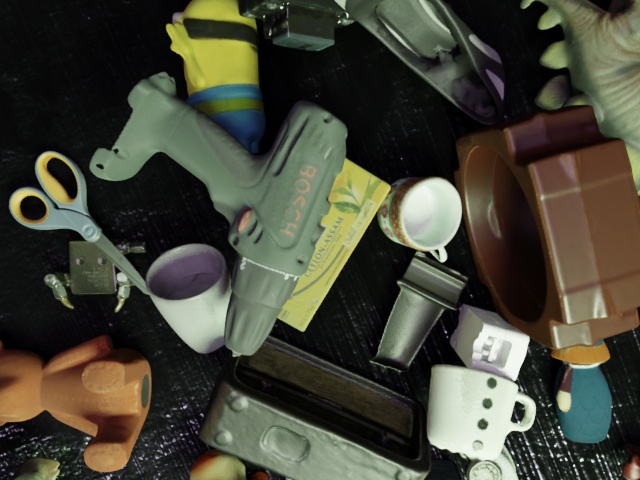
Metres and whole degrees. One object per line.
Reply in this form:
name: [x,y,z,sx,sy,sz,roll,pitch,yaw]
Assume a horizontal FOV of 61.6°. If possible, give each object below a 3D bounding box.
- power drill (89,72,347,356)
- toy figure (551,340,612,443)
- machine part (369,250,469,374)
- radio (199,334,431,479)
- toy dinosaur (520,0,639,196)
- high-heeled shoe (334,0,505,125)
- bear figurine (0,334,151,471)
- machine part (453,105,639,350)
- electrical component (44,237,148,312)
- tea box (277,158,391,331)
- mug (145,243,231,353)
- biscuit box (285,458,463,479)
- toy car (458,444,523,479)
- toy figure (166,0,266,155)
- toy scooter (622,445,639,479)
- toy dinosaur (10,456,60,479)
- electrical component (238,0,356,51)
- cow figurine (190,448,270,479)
power drill: [-0.095,-0.038,0.480,0.207,0.086,0.232,30,94,10]
toy figure: [0.286,0.141,0.590,0.058,0.064,0.154,-2,92,38]
machine part: [0.106,0.086,0.598,0.084,0.039,0.139,29,95,-7]
radio: [-0.003,0.185,0.560,0.230,0.131,0.073,23,106,-1]
toy dinosaur: [0.358,-0.116,0.542,0.471,0.105,0.198,40,103,6]
high-heeled shoe: [0.087,-0.184,0.497,0.086,0.248,0.145,-28,71,45]
bear figurine: [-0.287,0.162,0.571,0.196,0.132,0.120,4,95,-5]
machine part: [0.206,-0.015,0.501,0.087,0.201,0.200,-15,96,0]
electrical component: [-0.247,0.036,0.595,0.102,0.045,0.078,5,98,1]
tea box: [-0.001,-0.002,0.560,0.068,0.098,0.169,30,95,-3]
mug: [-0.137,0.064,0.574,0.081,0.110,0.107,-35,136,-28]
biscuit box: [0.061,0.282,0.607,0.203,0.063,0.059,6,98,1]
toy car: [0.211,0.286,0.599,0.056,0.073,0.201,-30,95,7]
toy figure: [-0.097,-0.158,0.554,0.089,0.082,0.180,-14,91,-9]
toy scooter: [0.402,0.212,0.589,0.135,0.075,0.183,-4,101,3]
toy dinosaur: [-0.306,0.335,0.528,0.131,0.192,0.404,-28,124,-7]
electrical component: [-0.020,-0.257,0.526,0.115,0.058,0.134,-8,97,-35]
cow figurine: [-0.082,0.315,0.582,0.085,0.127,0.194,-26,98,1]
